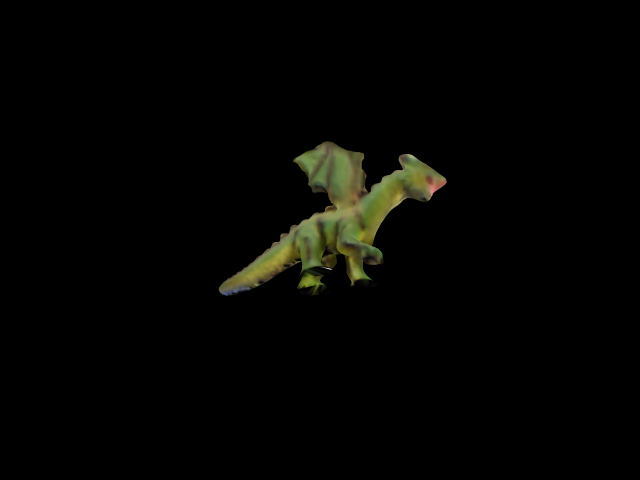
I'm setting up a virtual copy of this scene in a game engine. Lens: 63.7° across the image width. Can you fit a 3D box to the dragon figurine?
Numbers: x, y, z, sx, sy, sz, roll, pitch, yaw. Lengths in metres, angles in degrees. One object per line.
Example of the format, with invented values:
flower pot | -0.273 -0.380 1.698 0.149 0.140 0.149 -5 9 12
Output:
dragon figurine | 0.003 -0.043 0.850 0.409 0.247 0.120 -9 -23 23
